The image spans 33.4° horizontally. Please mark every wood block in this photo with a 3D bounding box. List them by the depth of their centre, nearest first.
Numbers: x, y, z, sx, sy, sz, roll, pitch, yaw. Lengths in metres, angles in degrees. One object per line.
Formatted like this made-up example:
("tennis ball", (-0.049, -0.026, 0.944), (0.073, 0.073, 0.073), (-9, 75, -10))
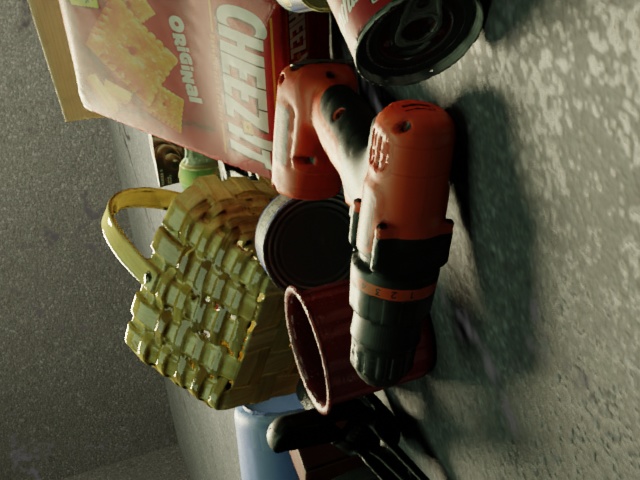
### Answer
("wood block", (-0.206, -0.224, 0.974), (0.090, 0.091, 0.206), (-61, -37, -59))

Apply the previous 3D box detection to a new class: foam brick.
("foam brick", (0.014, 0.178, 0.935), (0.053, 0.078, 0.051), (97, 153, -57))

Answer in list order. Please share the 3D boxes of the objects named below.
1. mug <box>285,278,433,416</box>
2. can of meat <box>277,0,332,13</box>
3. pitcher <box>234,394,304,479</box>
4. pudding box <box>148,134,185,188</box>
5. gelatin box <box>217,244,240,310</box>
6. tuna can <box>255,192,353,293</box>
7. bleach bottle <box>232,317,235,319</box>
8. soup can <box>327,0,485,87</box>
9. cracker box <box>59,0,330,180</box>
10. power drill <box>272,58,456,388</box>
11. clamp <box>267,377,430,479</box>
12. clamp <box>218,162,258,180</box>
("mug", (0.025, 0.068, 0.762), (0.117, 0.081, 0.093), (168, 88, -76))
("can of meat", (-0.003, -0.191, 0.656), (0.084, 0.057, 0.102), (-145, 42, -73))
("pitcher", (-0.011, 0.268, 1.030), (0.149, 0.144, 0.243), (3, 106, 47))
("pudding box", (-0.159, -0.122, 1.283), (0.113, 0.090, 0.039), (91, 161, -50))
("gelatin box", (-0.081, 0.026, 1.125), (0.030, 0.089, 0.073), (117, 136, -71))
("tuna can", (-0.005, 0.001, 0.805), (0.034, 0.086, 0.086), (-135, 32, -67))
("bleach bottle", (-0.083, 0.153, 1.333), (0.103, 0.068, 0.251), (98, 156, -56))
("soup can", (0.033, -0.139, 0.543), (0.068, 0.068, 0.102), (98, 154, -59))
("cracker box", (-0.099, -0.150, 0.816), (0.214, 0.072, 0.164), (22, 138, 25))
("power drill", (0.023, -0.024, 0.682), (0.188, 0.057, 0.184), (-128, 40, -54))
("clamp", (0.034, 0.151, 0.820), (0.164, 0.036, 0.210), (34, -170, -7))
("clamp", (-0.084, -0.075, 1.144), (0.171, 0.039, 0.120), (94, 163, -60))
